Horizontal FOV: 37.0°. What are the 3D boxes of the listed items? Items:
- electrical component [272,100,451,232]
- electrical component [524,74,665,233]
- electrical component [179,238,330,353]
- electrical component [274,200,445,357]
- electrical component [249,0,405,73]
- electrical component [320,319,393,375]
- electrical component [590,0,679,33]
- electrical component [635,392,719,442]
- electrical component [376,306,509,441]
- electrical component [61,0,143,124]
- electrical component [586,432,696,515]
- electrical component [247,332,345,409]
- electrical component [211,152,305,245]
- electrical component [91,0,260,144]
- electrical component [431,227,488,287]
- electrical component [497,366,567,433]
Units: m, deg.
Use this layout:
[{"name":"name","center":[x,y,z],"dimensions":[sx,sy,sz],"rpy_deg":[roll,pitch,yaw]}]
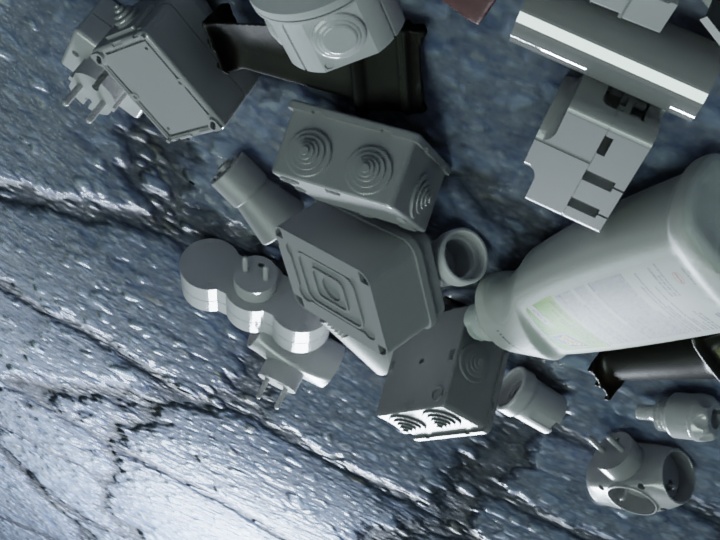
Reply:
[{"name":"electrical component","center":[0.001,-0.063,0.683],"dimensions":[0.100,0.048,0.100],"rpy_deg":[18,177,19]},{"name":"electrical component","center":[0.128,-0.072,0.598],"dimensions":[0.056,0.050,0.089],"rpy_deg":[26,149,6]},{"name":"electrical component","center":[-0.088,0.013,0.902],"dimensions":[0.138,0.052,0.073],"rpy_deg":[24,149,10]},{"name":"electrical component","center":[0.000,0.000,0.763],"dimensions":[0.113,0.057,0.078],"rpy_deg":[28,143,45]},{"name":"electrical component","center":[-0.017,-0.150,0.578],"dimensions":[0.080,0.080,0.051],"rpy_deg":[10,150,30]},{"name":"electrical component","center":[0.002,0.045,0.883],"dimensions":[0.081,0.043,0.043],"rpy_deg":[44,147,-23]},{"name":"electrical component","center":[0.125,-0.146,0.497],"dimensions":[0.055,0.048,0.066],"rpy_deg":[21,149,-1]},{"name":"electrical component","center":[0.232,0.106,0.789],"dimensions":[0.061,0.035,0.035],"rpy_deg":[-1,138,44]},{"name":"electrical component","center":[0.064,0.080,0.830],"dimensions":[0.048,0.099,0.100],"rpy_deg":[31,152,-28]},{"name":"electrical component","center":[-0.173,-0.133,0.736],"dimensions":[0.066,0.076,0.047],"rpy_deg":[37,149,-12]},{"name":"electrical component","center":[0.216,0.158,0.868],"dimensions":[0.079,0.044,0.077],"rpy_deg":[44,147,-22]},{"name":"electrical component","center":[-0.065,0.083,0.953],"dimensions":[0.077,0.079,0.044],"rpy_deg":[31,164,-14]},{"name":"electrical component","center":[-0.079,-0.056,0.806],"dimensions":[0.065,0.044,0.044],"rpy_deg":[45,146,-16]},{"name":"electrical component","center":[-0.121,-0.140,0.696],"dimensions":[0.062,0.061,0.096],"rpy_deg":[-5,135,44]},{"name":"electrical component","center":[0.062,-0.006,0.762],"dimensions":[0.040,0.040,0.046],"rpy_deg":[40,153,-17]},{"name":"electrical component","center":[0.138,0.105,0.863],"dimensions":[0.046,0.040,0.040],"rpy_deg":[32,150,-15]}]
